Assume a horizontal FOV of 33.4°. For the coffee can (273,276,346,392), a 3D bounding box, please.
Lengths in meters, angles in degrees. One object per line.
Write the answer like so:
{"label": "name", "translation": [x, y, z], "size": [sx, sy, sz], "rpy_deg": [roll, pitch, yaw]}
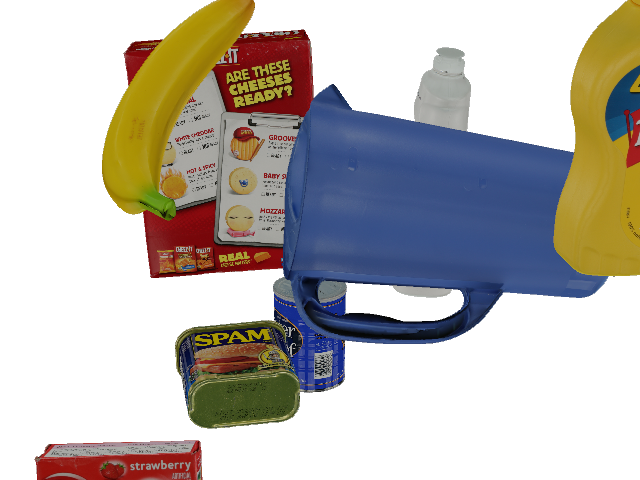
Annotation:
{"label": "coffee can", "translation": [-0.015, 0.128, 1.502], "size": [0.103, 0.140, 0.103], "rpy_deg": [0, 19, 0]}

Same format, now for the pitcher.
{"label": "pitcher", "translation": [0.093, -0.013, 0.795], "size": [0.242, 0.149, 0.145], "rpy_deg": [7, 32, -6]}

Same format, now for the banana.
{"label": "banana", "translation": [-0.093, -0.083, 0.664], "size": [0.070, 0.197, 0.037], "rpy_deg": [1, -38, 16]}

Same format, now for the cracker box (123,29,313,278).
{"label": "cracker box", "translation": [-0.085, -0.079, 0.984], "size": [0.164, 0.214, 0.072], "rpy_deg": [-4, 20, -3]}

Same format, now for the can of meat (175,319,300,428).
{"label": "can of meat", "translation": [-0.073, 0.118, 0.938], "size": [0.102, 0.057, 0.084], "rpy_deg": [-4, 27, -11]}

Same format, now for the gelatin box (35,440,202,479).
{"label": "gelatin box", "translation": [-0.109, 0.150, 0.587], "size": [0.089, 0.073, 0.030], "rpy_deg": [-2, 5, 1]}

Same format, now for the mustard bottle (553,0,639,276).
{"label": "mustard bottle", "translation": [0.190, -0.075, 0.610], "size": [0.096, 0.192, 0.058], "rpy_deg": [-7, 29, -12]}

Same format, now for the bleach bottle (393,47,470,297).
{"label": "bleach bottle", "translation": [0.117, -0.072, 1.103], "size": [0.068, 0.251, 0.102], "rpy_deg": [4, 29, -4]}
